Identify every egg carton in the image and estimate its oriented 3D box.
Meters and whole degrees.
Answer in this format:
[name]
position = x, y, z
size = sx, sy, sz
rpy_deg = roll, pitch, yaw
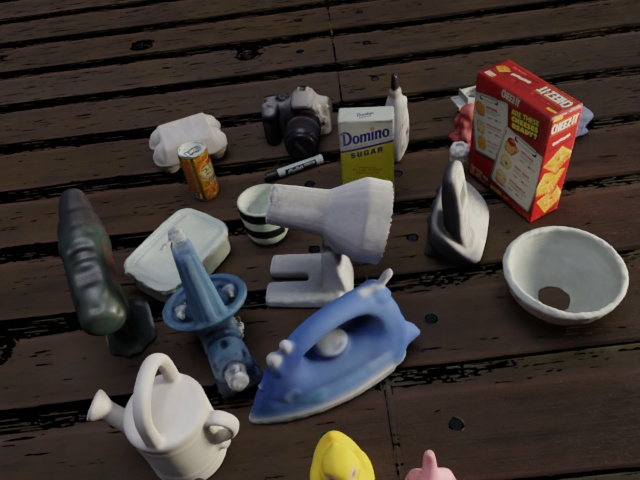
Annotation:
[egg carton]
position = -0.265, -0.195, 1.154
size = 0.150, 0.069, 0.107
rpy_deg = -20, 48, -11

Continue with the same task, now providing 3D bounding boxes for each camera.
[camera]
position = -0.050, -0.232, 1.136
size = 0.143, 0.101, 0.137
rpy_deg = -1, 47, 7

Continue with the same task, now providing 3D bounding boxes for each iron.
[iron]
position = 0.006, 0.139, 0.758
size = 0.259, 0.142, 0.118
rpy_deg = -31, 51, -19

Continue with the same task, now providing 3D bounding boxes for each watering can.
[watering can]
position = -0.188, 0.212, 0.682
size = 0.173, 0.194, 0.100
rpy_deg = -15, 47, -6

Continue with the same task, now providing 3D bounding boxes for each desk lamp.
[desk lamp]
position = 0.008, 0.003, 0.834
size = 0.203, 0.214, 0.118
rpy_deg = -2, 47, 7

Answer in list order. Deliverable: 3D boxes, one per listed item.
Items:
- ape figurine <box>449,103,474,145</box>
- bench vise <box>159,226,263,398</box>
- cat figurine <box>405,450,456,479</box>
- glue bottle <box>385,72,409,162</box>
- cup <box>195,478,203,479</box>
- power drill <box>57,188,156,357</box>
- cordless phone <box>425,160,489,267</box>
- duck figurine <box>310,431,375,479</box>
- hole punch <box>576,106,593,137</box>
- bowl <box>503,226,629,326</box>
[ape figurine]
position = 0.281, -0.219, 1.083
size = 0.076, 0.092, 0.078
rpy_deg = 10, 50, 17
[bench vise]
position = -0.138, 0.092, 0.768
size = 0.122, 0.220, 0.206
rpy_deg = -38, 53, -24
[cat figurine]
position = 0.126, 0.293, 0.615
size = 0.067, 0.118, 0.127
rpy_deg = -5, 47, 4
[glue bottle]
position = 0.140, -0.232, 1.060
size = 0.037, 0.173, 0.078
rpy_deg = 14, 51, 20
[cup]
position = -0.140, 0.334, 0.630
size = 0.091, 0.095, 0.118
rpy_deg = 1, 48, 9
[power drill]
position = -0.311, 0.064, 0.827
size = 0.076, 0.209, 0.229
rpy_deg = -22, 48, -12
[cordless phone]
position = 0.217, -0.065, 0.886
size = 0.094, 0.185, 0.147
rpy_deg = 8, 49, 15
[duck figurine]
position = 0.023, 0.268, 0.674
size = 0.077, 0.086, 0.104
rpy_deg = -14, 47, -4
[hole punch]
position = 0.449, -0.245, 1.084
size = 0.101, 0.091, 0.108
rpy_deg = -27, 50, -16
[bowl]
position = 0.345, 0.063, 0.826
size = 0.167, 0.075, 0.167
rpy_deg = -4, 47, 5
